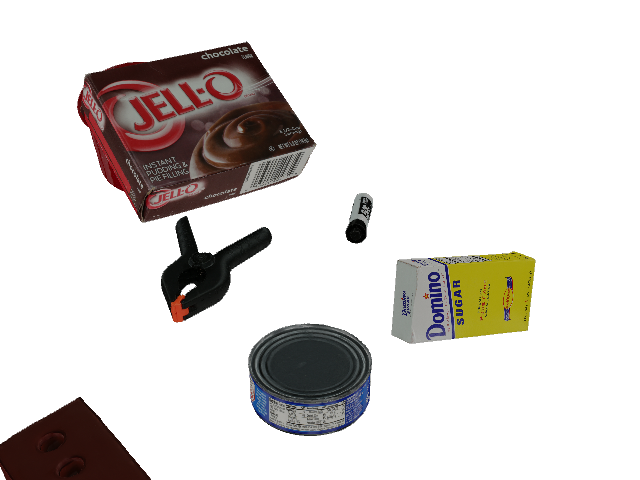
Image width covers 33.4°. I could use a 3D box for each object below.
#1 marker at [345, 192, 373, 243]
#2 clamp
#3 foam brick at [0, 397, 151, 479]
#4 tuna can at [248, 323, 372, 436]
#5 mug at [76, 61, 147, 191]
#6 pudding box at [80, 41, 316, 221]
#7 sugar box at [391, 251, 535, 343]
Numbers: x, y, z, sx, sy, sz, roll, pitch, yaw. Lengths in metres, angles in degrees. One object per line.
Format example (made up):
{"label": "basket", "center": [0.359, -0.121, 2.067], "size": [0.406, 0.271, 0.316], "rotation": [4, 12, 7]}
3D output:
{"label": "marker", "center": [0.036, -0.021, 0.992], "size": [0.020, 0.020, 0.121], "rotation": [0, 16, 6]}
{"label": "clamp", "center": [-0.125, 0.030, 1.240], "size": [0.120, 0.039, 0.171], "rotation": [-2, 40, 11]}
{"label": "foam brick", "center": [-0.117, 0.128, 0.528], "size": [0.052, 0.051, 0.078], "rotation": [-30, 42, -25]}
{"label": "tuna can", "center": [-0.007, 0.097, 0.744], "size": [0.086, 0.034, 0.086], "rotation": [0, 32, 0]}
{"label": "mug", "center": [-0.161, -0.104, 0.938], "size": [0.093, 0.117, 0.081], "rotation": [-16, -38, -10]}
{"label": "pudding box", "center": [-0.073, -0.067, 0.635], "size": [0.113, 0.090, 0.039], "rotation": [-17, -27, -31]}
{"label": "sugar box", "center": [0.169, 0.066, 1.251], "size": [0.175, 0.093, 0.048], "rotation": [-4, 14, -32]}
